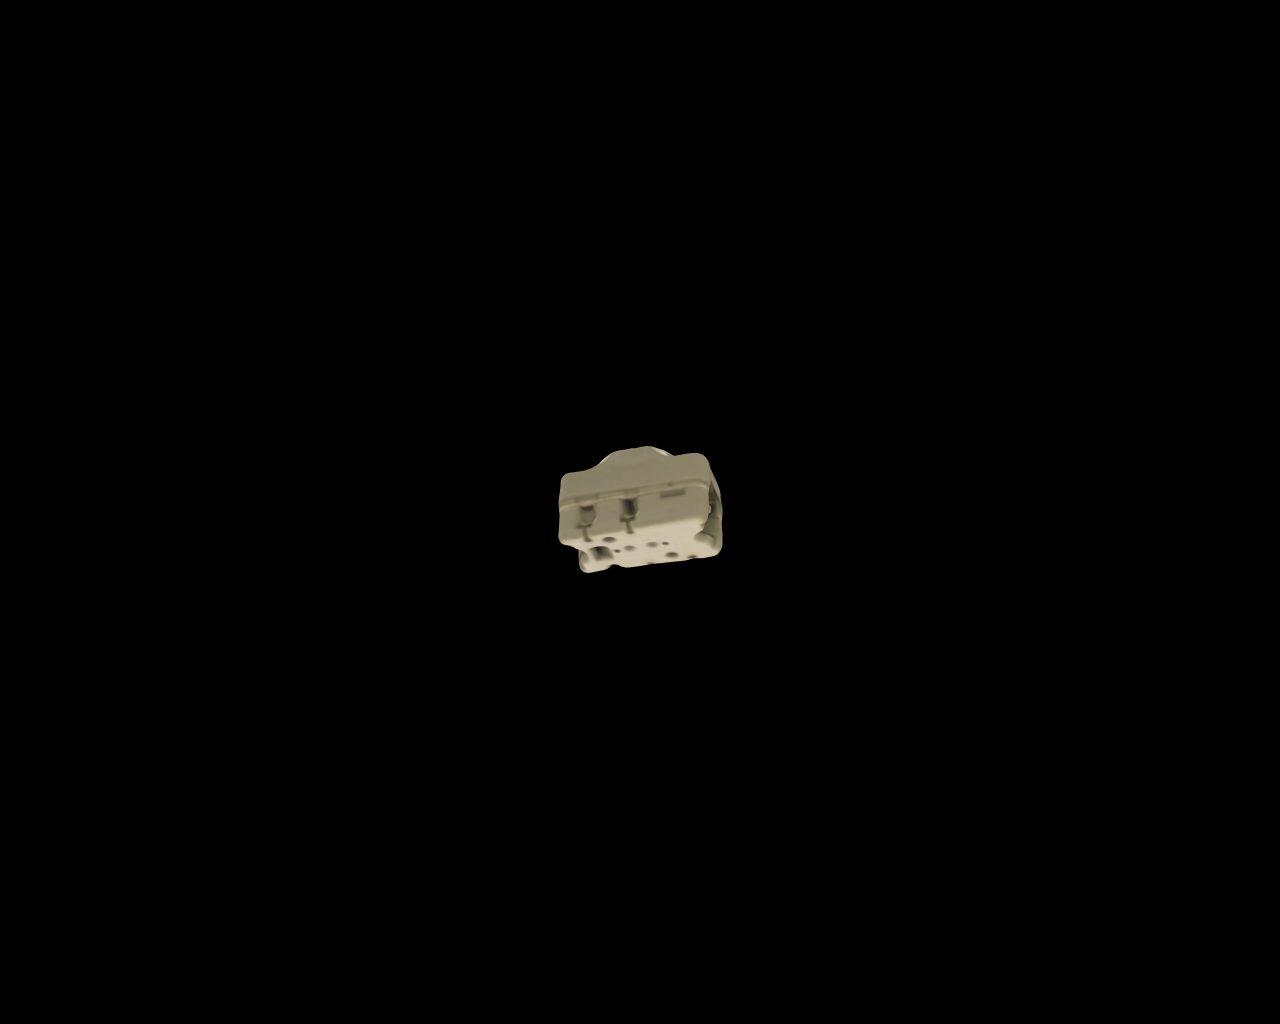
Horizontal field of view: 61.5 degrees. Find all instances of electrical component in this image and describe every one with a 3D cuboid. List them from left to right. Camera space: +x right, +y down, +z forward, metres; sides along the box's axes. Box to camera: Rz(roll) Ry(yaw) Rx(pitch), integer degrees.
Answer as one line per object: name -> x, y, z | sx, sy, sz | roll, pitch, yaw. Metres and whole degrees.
electrical component -> 0.001, -0.003, 0.650 | 0.089, 0.056, 0.050 | -8, -32, 14
